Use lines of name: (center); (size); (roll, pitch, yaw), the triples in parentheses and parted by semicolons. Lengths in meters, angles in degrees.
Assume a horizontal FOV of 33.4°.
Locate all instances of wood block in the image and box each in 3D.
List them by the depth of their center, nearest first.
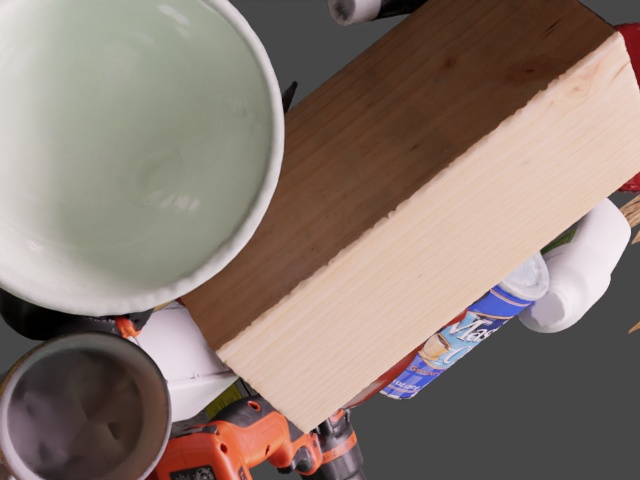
wood block: (0.036, -0.022, 0.482); (0.206, 0.090, 0.090); (-39, 138, 1)

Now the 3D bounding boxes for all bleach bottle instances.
bleach bottle: (0.205, 0.028, 0.906); (0.103, 0.068, 0.250); (-43, 177, 24)

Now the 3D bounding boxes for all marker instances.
marker: (0.055, -0.117, 0.498); (0.120, 0.020, 0.020); (-18, 156, -36)

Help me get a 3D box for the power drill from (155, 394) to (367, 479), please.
power drill: (-0.030, 0.164, 0.757); (0.057, 0.184, 0.187); (-20, -173, 27)

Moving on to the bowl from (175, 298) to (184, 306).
bowl: (-0.004, 0.001, 0.602); (0.162, 0.055, 0.162); (-38, 163, -14)

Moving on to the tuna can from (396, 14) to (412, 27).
tuna can: (0.066, -0.091, 0.557); (0.086, 0.034, 0.086); (-29, 160, -12)

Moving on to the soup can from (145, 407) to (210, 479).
soup can: (-0.105, 0.158, 0.791); (0.068, 0.102, 0.068); (-29, 161, -11)

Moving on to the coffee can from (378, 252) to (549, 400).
coffee can: (0.086, 0.040, 0.804); (0.140, 0.103, 0.102); (-43, 158, 29)

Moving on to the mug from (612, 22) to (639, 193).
mug: (0.210, -0.099, 0.698); (0.117, 0.093, 0.081); (-64, 155, -10)

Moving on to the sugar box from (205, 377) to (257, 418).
sugar box: (-0.022, 0.113, 0.904); (0.176, 0.048, 0.093); (-48, 157, 27)

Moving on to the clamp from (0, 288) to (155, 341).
clamp: (-0.106, -0.002, 0.500); (0.164, 0.036, 0.210); (-32, 159, -3)

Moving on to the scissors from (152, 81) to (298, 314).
scissors: (-0.063, -0.010, 0.579); (0.096, 0.016, 0.202); (-28, 161, -20)
